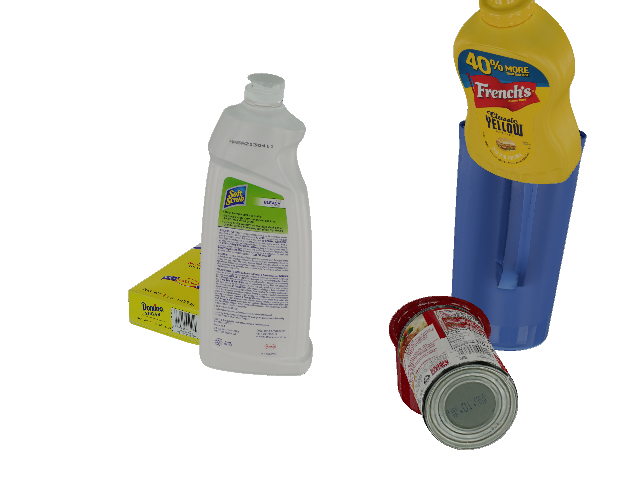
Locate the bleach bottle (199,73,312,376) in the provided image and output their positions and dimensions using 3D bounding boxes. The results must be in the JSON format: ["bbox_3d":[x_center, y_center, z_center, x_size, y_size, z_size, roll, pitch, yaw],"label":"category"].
[{"bbox_3d":[-0.046,-0.012,0.882,0.102,0.251,0.068,5,24,-3],"label":"bleach bottle"}]

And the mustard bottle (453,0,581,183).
[{"bbox_3d":[0.154,-0.132,0.847,0.096,0.058,0.191,21,-33,31],"label":"mustard bottle"}]

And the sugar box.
[{"bbox_3d":[-0.112,0.044,1.118,0.093,0.048,0.176,15,31,23],"label":"sugar box"}]

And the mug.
[{"bbox_3d":[0.115,0.105,1.009,0.093,0.081,0.117,4,37,13],"label":"mug"}]

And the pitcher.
[{"bbox_3d":[0.204,-0.006,1.149,0.148,0.243,0.145,-9,20,-38],"label":"pitcher"}]

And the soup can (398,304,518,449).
[{"bbox_3d":[0.097,0.096,0.764,0.068,0.068,0.102,0,19,-5],"label":"soup can"}]
